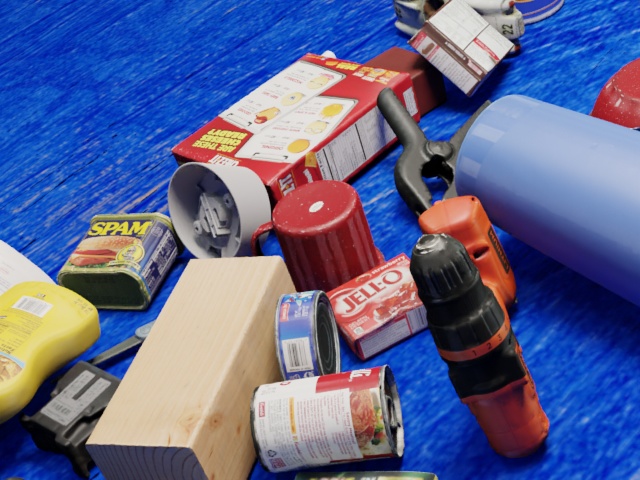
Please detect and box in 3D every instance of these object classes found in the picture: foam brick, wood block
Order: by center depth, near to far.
[{"bbox_3d":[-0.088,0.113,0.847,0.091,0.090,0.206,-2,39,23],"label":"wood block"},{"bbox_3d":[0.093,-0.174,1.184,0.051,0.053,0.078,-35,39,-22],"label":"foam brick"}]

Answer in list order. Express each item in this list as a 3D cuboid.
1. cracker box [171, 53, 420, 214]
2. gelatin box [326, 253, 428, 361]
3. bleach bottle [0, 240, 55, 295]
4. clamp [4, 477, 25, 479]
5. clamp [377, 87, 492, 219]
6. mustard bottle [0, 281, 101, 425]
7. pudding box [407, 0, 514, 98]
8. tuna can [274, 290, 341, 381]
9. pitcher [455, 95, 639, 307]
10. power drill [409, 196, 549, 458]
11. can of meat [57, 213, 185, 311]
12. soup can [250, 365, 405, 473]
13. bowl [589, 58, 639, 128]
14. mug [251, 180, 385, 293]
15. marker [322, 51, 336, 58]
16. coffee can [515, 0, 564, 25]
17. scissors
[{"bbox_3d":[-0.023,-0.110,1.136,0.213,0.072,0.164,-40,39,-26],"label":"cracker box"},{"bbox_3d":[0.053,0.056,0.910,0.089,0.030,0.073,-26,35,-11],"label":"gelatin box"},{"bbox_3d":[-0.328,0.112,0.952,0.068,0.102,0.250,-37,22,38],"label":"bleach bottle"},{"bbox_3d":[-0.191,0.250,0.754,0.210,0.036,0.164,4,42,29],"label":"clamp"},{"bbox_3d":[0.122,-0.083,1.038,0.120,0.039,0.171,-3,56,-2],"label":"clamp"},{"bbox_3d":[-0.276,0.108,0.892,0.096,0.058,0.191,16,37,21],"label":"mustard bottle"},{"bbox_3d":[0.155,-0.213,1.160,0.039,0.090,0.113,-50,-2,35],"label":"pudding box"},{"bbox_3d":[-0.009,0.084,0.853,0.034,0.086,0.086,-8,36,13],"label":"tuna can"},{"bbox_3d":[0.235,-0.034,0.834,0.243,0.145,0.149,30,15,38],"label":"pitcher"},{"bbox_3d":[0.110,0.042,0.787,0.057,0.184,0.187,-19,26,14],"label":"power drill"},{"bbox_3d":[-0.196,0.022,1.050,0.102,0.057,0.083,-1,41,24],"label":"can of meat"},{"bbox_3d":[0.006,0.134,0.793,0.102,0.068,0.068,-10,36,12],"label":"soup can"},{"bbox_3d":[0.330,-0.134,1.017,0.162,0.055,0.162,-13,35,9],"label":"bowl"},{"bbox_3d":[-0.006,0.001,0.967,0.117,0.081,0.093,-7,37,16],"label":"mug"},{"bbox_3d":[-0.025,-0.191,1.291,0.020,0.020,0.121,18,49,40],"label":"marker"},{"bbox_3d":[0.230,-0.340,1.269,0.103,0.140,0.103,-13,35,9],"label":"coffee can"},{"bbox_3d":[-0.154,0.074,0.994,0.202,0.016,0.096,-18,33,0],"label":"scissors"}]
